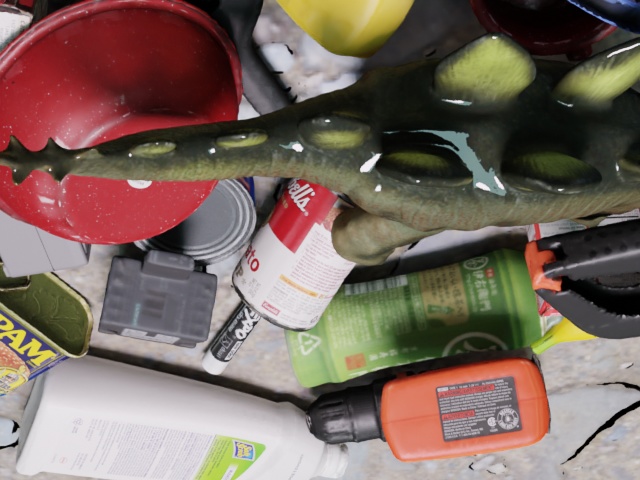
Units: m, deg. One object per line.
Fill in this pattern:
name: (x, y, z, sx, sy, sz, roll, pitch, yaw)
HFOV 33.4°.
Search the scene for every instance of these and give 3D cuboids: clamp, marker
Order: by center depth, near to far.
clamp: (-0.081, -0.116, 0.618, 0.120, 0.039, 0.171, -14, 129, -4)
clamp: (0.224, 0.023, 0.631, 0.209, 0.036, 0.165, 14, 134, -20)
marker: (-0.051, 0.054, 0.777, 0.020, 0.020, 0.121, 23, 125, -21)

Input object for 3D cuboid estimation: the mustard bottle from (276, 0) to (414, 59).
mustard bottle: (0.046, -0.190, 0.532, 0.058, 0.096, 0.192, -4, 142, -52)

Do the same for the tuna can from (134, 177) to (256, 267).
tuna can: (-0.085, -0.025, 0.699, 0.086, 0.034, 0.086, -2, 131, -2)

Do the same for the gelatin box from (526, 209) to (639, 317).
gelatin box: (0.177, 0.005, 0.705, 0.073, 0.089, 0.030, -3, 155, -1)

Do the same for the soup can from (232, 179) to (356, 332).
soup can: (-0.005, 0.001, 0.692, 0.068, 0.068, 0.102, 24, 114, -22)

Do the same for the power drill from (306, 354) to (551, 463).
power drill: (0.078, 0.117, 0.751, 0.184, 0.057, 0.187, -11, 175, 1)

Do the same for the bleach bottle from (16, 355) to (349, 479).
bleach bottle: (-0.100, 0.155, 0.834, 0.250, 0.068, 0.103, 15, 129, -19)

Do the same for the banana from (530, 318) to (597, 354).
banana: (0.260, 0.062, 0.798, 0.197, 0.037, 0.070, 5, 148, -6)

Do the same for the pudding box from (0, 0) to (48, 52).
pudding box: (-0.175, -0.102, 0.590, 0.039, 0.090, 0.114, 7, 130, -11)

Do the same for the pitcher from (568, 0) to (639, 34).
pitcher: (0.198, -0.165, 0.477, 0.242, 0.145, 0.149, 21, 164, -41)

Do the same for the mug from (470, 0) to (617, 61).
mug: (0.124, -0.150, 0.575, 0.093, 0.081, 0.117, -22, 128, 14)

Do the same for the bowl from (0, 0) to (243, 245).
bowl: (-0.105, -0.050, 0.576, 0.162, 0.055, 0.162, -21, 141, -18)

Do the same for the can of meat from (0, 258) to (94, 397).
can of meat: (-0.225, 0.057, 0.745, 0.084, 0.057, 0.102, -30, 126, 23)
